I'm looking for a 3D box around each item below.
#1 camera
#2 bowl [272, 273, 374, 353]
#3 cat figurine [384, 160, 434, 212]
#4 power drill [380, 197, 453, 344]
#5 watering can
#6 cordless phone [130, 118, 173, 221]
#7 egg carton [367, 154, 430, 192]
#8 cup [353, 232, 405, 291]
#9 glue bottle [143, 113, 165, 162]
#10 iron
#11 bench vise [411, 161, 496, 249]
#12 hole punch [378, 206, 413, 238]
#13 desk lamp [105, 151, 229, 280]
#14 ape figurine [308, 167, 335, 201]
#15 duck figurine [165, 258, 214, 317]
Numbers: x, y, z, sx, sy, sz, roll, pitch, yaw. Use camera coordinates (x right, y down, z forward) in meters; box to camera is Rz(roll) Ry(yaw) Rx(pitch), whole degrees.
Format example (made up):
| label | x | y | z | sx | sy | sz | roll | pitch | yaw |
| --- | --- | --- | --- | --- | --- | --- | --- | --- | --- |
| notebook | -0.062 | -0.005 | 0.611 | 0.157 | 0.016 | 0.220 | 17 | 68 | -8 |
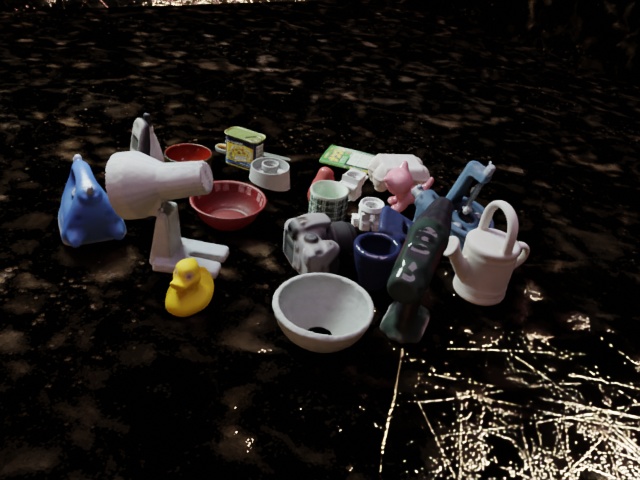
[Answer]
| label | x | y | z | sx | sy | sz | roll | pitch | yaw |
| --- | --- | --- | --- | --- | --- | --- | --- | --- | --- |
| camera | 0.010 | 0.004 | 1.111 | 0.137 | 0.101 | 0.142 | -9 | 37 | -23 |
| bowl | 0.003 | 0.131 | 0.942 | 0.167 | 0.075 | 0.167 | 5 | 33 | -3 |
| cat figurine | 0.202 | -0.125 | 1.328 | 0.128 | 0.118 | 0.067 | 2 | 34 | -8 |
| power drill | 0.162 | 0.059 | 0.960 | 0.075 | 0.208 | 0.230 | 17 | 35 | 15 |
| watering can | 0.311 | 0.020 | 1.061 | 0.173 | 0.194 | 0.100 | -19 | 41 | -33 |
| cordless phone | -0.361 | -0.147 | 1.191 | 0.094 | 0.185 | 0.147 | -19 | 41 | -33 |
| egg carton | 0.196 | -0.168 | 1.435 | 0.150 | 0.069 | 0.107 | -1 | 34 | -13 |
| cup | 0.112 | 0.042 | 1.079 | 0.118 | 0.095 | 0.091 | -23 | 44 | -38 |
| glue bottle | -0.383 | -0.202 | 1.280 | 0.078 | 0.173 | 0.037 | 23 | 37 | 23 |
| iron | -0.464 | -0.095 | 1.131 | 0.119 | 0.141 | 0.257 | -12 | 38 | -26 |
| bench vise | 0.269 | -0.075 | 1.172 | 0.206 | 0.220 | 0.122 | 24 | 37 | 23 |
| hole punch | 0.163 | -0.010 | 1.172 | 0.101 | 0.091 | 0.108 | 11 | 33 | 5 |
| desk lamp | -0.272 | -0.053 | 1.040 | 0.203 | 0.213 | 0.118 | 9 | 33 | 3 |
| ape figurine | 0.011 | -0.124 | 1.312 | 0.076 | 0.092 | 0.077 | -1 | 34 | -12 |
| duck figurine | -0.223 | 0.069 | 0.981 | 0.077 | 0.086 | 0.105 | 17 | 35 | 15 |
